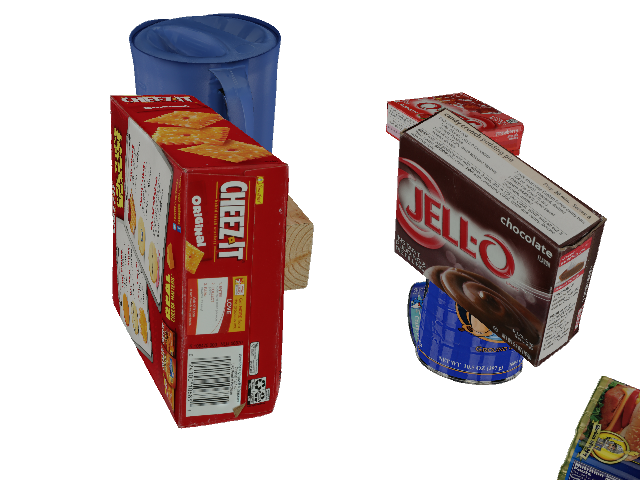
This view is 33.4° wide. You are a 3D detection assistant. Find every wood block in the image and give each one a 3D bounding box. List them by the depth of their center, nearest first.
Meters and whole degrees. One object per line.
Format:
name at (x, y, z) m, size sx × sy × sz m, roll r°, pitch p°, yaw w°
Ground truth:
wood block at (-0.090, -0.022, 1.344) m, size 0.090 × 0.090 × 0.206 m, roll -5°, pitch 28°, yaw -22°

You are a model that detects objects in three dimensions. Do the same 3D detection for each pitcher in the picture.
pitcher at (-0.101, -0.076, 0.986) m, size 0.145 × 0.243 × 0.149 m, roll 13°, pitch 32°, yaw 18°

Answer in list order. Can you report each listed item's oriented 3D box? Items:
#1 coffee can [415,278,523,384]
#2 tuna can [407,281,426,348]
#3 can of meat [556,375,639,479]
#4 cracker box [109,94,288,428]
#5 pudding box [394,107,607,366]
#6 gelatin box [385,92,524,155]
coffee can at (0.147, 0.047, 0.985) m, size 0.103 × 0.140 × 0.103 m, roll 5°, pitch 23°, yaw -2°
tuna can at (0.131, 0.090, 1.264) m, size 0.034 × 0.086 × 0.086 m, roll -6°, pitch -2°, yaw 22°
can of meat at (0.232, 0.155, 0.788) m, size 0.084 × 0.057 × 0.102 m, roll 21°, pitch 41°, yaw 21°
cracker box at (-0.088, 0.001, 0.714) m, size 0.072 × 0.164 × 0.214 m, roll -4°, pitch 19°, yaw -21°
pudding box at (0.088, -0.003, 0.553) m, size 0.039 × 0.090 × 0.114 m, roll -34°, pitch 54°, yaw -26°
gelatin box at (0.104, -0.089, 0.840) m, size 0.073 × 0.030 × 0.089 m, roll -10°, pitch 28°, yaw -24°
